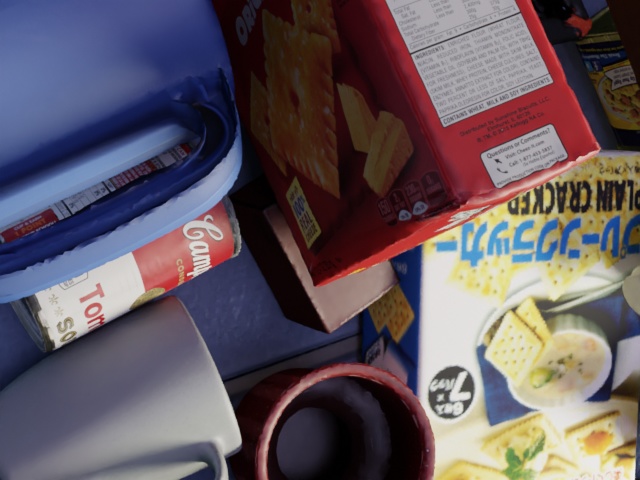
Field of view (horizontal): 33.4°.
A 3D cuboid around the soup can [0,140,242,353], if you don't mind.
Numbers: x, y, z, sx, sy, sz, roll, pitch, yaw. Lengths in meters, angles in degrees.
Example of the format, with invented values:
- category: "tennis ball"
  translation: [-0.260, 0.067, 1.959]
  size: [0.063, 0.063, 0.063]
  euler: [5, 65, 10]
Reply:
- category: "soup can"
  translation: [-0.097, 0.000, 0.498]
  size: [0.102, 0.069, 0.068]
  euler: [-28, 109, -22]

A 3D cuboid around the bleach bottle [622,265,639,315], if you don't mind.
- category: "bleach bottle"
  translation: [0.272, -0.033, 0.603]
  size: [0.250, 0.068, 0.102]
  euler: [-31, 153, -21]

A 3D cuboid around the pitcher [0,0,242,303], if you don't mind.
- category: "pitcher"
  translation: [-0.159, -0.046, 0.422]
  size: [0.242, 0.149, 0.145]
  euler: [-31, 110, -17]

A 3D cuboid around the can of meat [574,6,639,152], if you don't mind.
- category: "can of meat"
  translation: [0.204, -0.096, 0.622]
  size: [0.057, 0.102, 0.084]
  euler: [-36, 109, -18]

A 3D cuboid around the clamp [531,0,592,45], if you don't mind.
- category: "clamp"
  translation: [0.079, -0.146, 0.585]
  size: [0.171, 0.039, 0.120]
  euler: [35, 82, -27]

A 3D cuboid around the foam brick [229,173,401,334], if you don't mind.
- category: "foam brick"
  translation: [-0.004, 0.001, 0.555]
  size: [0.051, 0.053, 0.078]
  euler: [-34, 112, -19]

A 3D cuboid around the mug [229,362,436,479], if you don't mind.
- category: "mug"
  translation: [-0.006, 0.117, 0.546]
  size: [0.093, 0.082, 0.117]
  euler: [37, 75, -13]

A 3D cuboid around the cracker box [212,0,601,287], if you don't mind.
- category: "cracker box"
  translation: [0.005, -0.099, 0.449]
  size: [0.072, 0.164, 0.214]
  euler: [-24, 87, -22]
